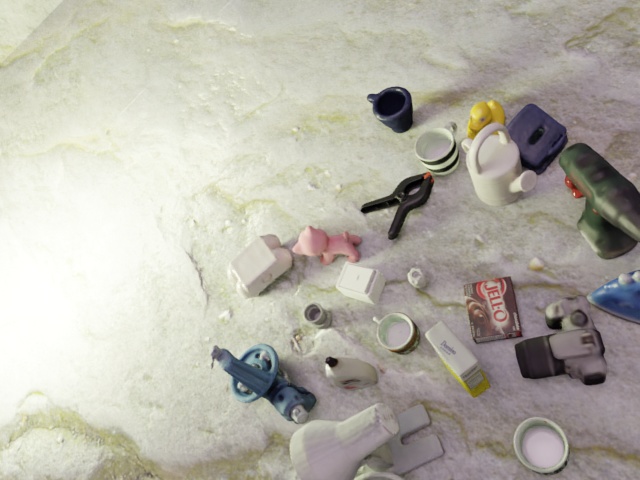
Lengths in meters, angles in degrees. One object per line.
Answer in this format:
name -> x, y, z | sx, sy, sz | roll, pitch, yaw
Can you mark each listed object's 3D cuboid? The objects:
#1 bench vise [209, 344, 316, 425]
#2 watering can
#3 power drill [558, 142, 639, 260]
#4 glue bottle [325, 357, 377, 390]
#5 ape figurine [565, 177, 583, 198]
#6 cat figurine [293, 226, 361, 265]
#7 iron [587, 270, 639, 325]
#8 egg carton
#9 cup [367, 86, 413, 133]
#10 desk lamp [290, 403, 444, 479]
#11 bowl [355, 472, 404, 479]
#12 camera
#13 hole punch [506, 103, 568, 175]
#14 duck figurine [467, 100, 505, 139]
bench vise -> -0.106, 0.261, 1.094 | 0.206, 0.220, 0.121 | 13, 72, 30
watering can -> 0.340, -0.150, 1.100 | 0.172, 0.195, 0.101 | 19, 75, 32
power drill -> 0.490, -0.051, 0.971 | 0.075, 0.209, 0.229 | -30, 57, 9
glue bottle -> 0.046, 0.242, 1.060 | 0.078, 0.174, 0.037 | -19, 59, 16
ape figurine -> 0.503, -0.129, 1.075 | 0.077, 0.092, 0.076 | 13, 72, 30
cat figurine -> 0.011, 0.004, 1.227 | 0.127, 0.118, 0.067 | -10, 62, 21
iron -> 0.567, 0.074, 0.914 | 0.257, 0.142, 0.118 | -4, 64, 24
egg carton -> -0.136, 0.061, 1.299 | 0.150, 0.070, 0.107 | -42, 56, 2
cup -> 0.165, -0.293, 1.314 | 0.117, 0.095, 0.092 | 27, 80, 33
desk lamp -> 0.079, 0.344, 0.969 | 0.203, 0.214, 0.117 | -30, 57, 10
bowl -> 0.111, 0.483, 0.969 | 0.167, 0.075, 0.167 | -11, 62, 21
camera -> 0.400, 0.175, 0.969 | 0.136, 0.101, 0.143 | -15, 60, 18
hole punch -> 0.430, -0.204, 1.147 | 0.100, 0.091, 0.109 | 38, 85, 34
duck figurine -> 0.348, -0.260, 1.217 | 0.077, 0.086, 0.105 | 26, 79, 33
